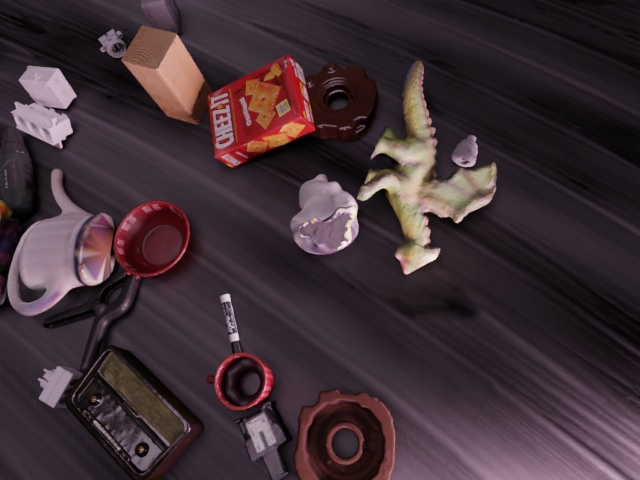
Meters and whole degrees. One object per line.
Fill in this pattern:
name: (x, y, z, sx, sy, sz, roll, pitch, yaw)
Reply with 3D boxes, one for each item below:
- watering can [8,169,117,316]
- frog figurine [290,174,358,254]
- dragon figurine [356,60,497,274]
watering can: (-0.524, -0.014, 1.066, 0.224, 0.102, 0.355, -5, 61, 14)
frog figurine: (0.003, -0.051, 1.004, 0.137, 0.121, 0.162, -36, 32, 5)
dragon figurine: (0.214, -0.136, 0.979, 0.243, 0.121, 0.412, 22, 84, 10)
